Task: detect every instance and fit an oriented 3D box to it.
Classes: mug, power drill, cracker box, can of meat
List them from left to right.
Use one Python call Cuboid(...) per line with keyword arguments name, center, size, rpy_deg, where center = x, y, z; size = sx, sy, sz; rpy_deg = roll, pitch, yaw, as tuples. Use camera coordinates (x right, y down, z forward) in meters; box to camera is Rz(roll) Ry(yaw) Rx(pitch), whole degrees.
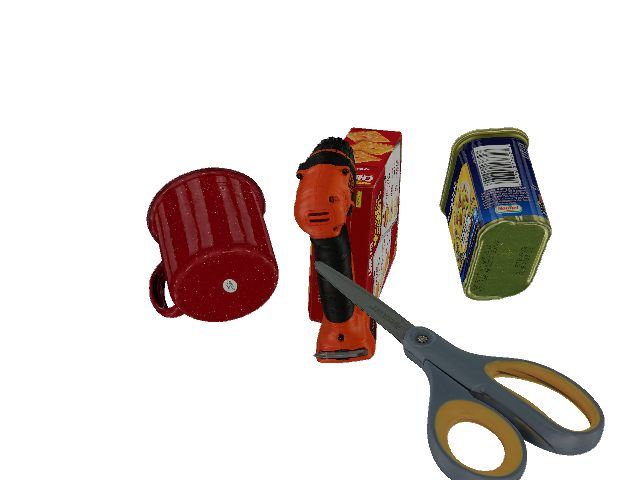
Cuboid(name="mug", center=(-0.087, 0.014, 0.803), size=(0.117, 0.081, 0.093), rpy_deg=(-39, -46, 20))
Cuboid(name="power drill", center=(0.015, 0.007, 1.011), size=(0.057, 0.187, 0.184), rpy_deg=(-6, 22, 10))
Cuboid(name="cracker box", center=(0.041, -0.021, 1.202), size=(0.072, 0.164, 0.213), rpy_deg=(6, 22, 11))
Cuboid(name="can of meat", center=(0.127, -0.017, 0.776), size=(0.057, 0.084, 0.102), rpy_deg=(-3, -36, -6))

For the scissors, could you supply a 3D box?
Cuboid(name="scissors", center=(0.050, 0.070, 0.569), size=(0.202, 0.016, 0.096), rpy_deg=(23, 44, 31))
